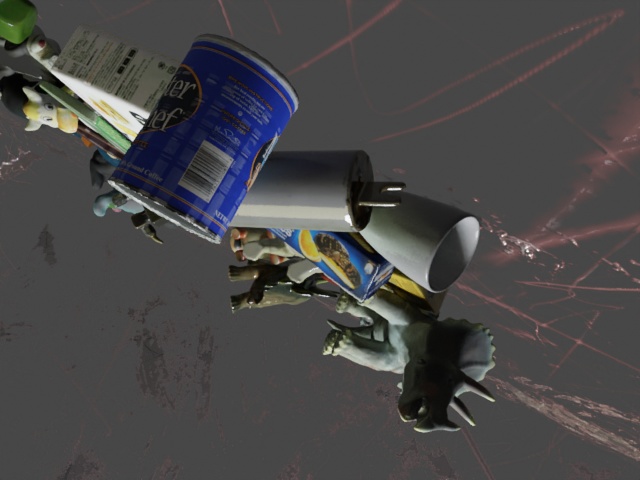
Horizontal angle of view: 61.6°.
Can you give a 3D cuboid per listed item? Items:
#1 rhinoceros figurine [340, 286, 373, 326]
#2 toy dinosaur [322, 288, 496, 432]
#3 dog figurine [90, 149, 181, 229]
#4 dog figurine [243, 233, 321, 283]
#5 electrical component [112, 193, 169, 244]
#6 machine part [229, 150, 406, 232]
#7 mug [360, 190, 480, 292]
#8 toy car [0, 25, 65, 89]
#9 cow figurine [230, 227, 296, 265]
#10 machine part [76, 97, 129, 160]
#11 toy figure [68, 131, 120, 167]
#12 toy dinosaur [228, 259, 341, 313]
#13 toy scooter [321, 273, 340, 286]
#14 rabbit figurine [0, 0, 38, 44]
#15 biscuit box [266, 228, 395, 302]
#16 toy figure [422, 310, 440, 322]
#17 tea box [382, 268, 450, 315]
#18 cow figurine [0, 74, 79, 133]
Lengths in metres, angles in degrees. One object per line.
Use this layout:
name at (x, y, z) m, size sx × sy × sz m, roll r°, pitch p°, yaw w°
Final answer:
rhinoceros figurine at (0.092, 0.100, 0.982) m, size 0.073 × 0.112 × 0.190 m, roll 35°, pitch 176°, yaw -25°
toy dinosaur at (0.113, 0.142, 0.751) m, size 0.192 × 0.131 × 0.405 m, roll 26°, pitch 176°, yaw -1°
dog figurine at (-0.367, -0.118, 1.161) m, size 0.219 × 0.191 × 0.108 m, roll -3°, pitch -175°, yaw 6°
dog figurine at (-0.002, -0.006, 0.790) m, size 0.173 × 0.121 × 0.190 m, roll 24°, pitch -174°, yaw 20°
electrical component at (-0.198, -0.046, 0.681) m, size 0.078 × 0.102 × 0.045 m, roll 54°, pitch 170°, yaw 8°
machine part at (-0.038, -0.049, 0.521) m, size 0.243 × 0.079 × 0.079 m, roll 3°, pitch 160°, yaw 23°
mug at (0.096, -0.008, 0.536) m, size 0.107 × 0.080 × 0.109 m, roll 33°, pitch -169°, yaw 34°
toy car at (-0.385, -0.243, 0.685) m, size 0.202 × 0.056 × 0.073 m, roll 21°, pitch 162°, yaw 30°
cow figurine at (-0.103, -0.002, 1.030) m, size 0.195 × 0.085 × 0.127 m, roll -1°, pitch -172°, yaw 44°
machine part at (-0.349, -0.176, 0.929) m, size 0.179 × 0.056 × 0.179 m, roll 28°, pitch 171°, yaw 5°
toy figure at (-0.423, -0.193, 1.046) m, size 0.154 × 0.058 × 0.064 m, roll 37°, pitch 162°, yaw -20°
toy dinosaur at (-0.055, 0.086, 1.094) m, size 0.199 × 0.105 × 0.471 m, roll -2°, pitch -177°, yaw 9°
toy scooter at (0.071, 0.050, 0.889) m, size 0.135 × 0.075 × 0.184 m, roll 31°, pitch 165°, yaw -18°
rabbit figurine at (-0.405, -0.239, 0.561) m, size 0.159 × 0.121 × 0.170 m, roll 41°, pitch 162°, yaw -30°
biscuit box at (-0.005, -0.020, 0.613) m, size 0.203 × 0.063 × 0.059 m, roll 36°, pitch 131°, yaw 19°
toy figure at (0.190, 0.158, 1.101) m, size 0.180 × 0.082 × 0.089 m, roll 40°, pitch 147°, yaw -24°
tea box at (0.110, 0.034, 0.703) m, size 0.098 × 0.068 × 0.169 m, roll 21°, pitch 168°, yaw 26°
cow figurine at (-0.399, -0.196, 0.755) m, size 0.098 × 0.068 × 0.168 m, roll -3°, pitch -155°, yaw -38°
